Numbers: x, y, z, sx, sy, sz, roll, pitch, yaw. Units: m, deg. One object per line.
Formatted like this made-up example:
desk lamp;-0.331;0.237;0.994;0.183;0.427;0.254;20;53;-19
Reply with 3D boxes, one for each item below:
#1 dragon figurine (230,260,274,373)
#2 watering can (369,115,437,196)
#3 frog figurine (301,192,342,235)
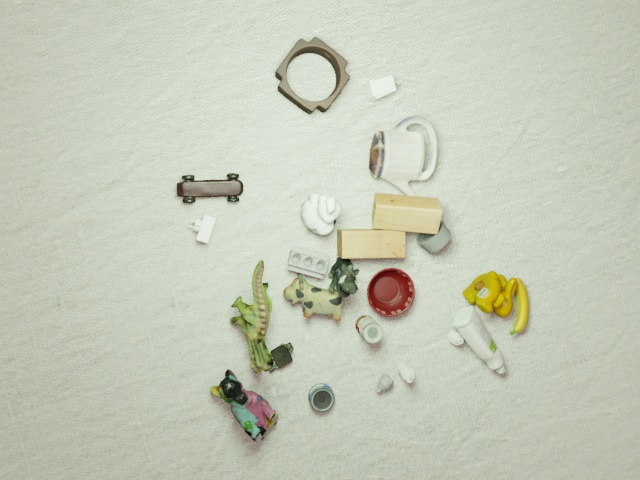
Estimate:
dragon figurine;-0.172;0.263;1.522;0.123;0.400;0.247;-12;56;-22
watering can;0.266;-0.229;1.669;0.224;0.105;0.344;2;102;-8
frog figurine;0.005;-0.081;1.601;0.123;0.160;0.137;-9;95;-7
